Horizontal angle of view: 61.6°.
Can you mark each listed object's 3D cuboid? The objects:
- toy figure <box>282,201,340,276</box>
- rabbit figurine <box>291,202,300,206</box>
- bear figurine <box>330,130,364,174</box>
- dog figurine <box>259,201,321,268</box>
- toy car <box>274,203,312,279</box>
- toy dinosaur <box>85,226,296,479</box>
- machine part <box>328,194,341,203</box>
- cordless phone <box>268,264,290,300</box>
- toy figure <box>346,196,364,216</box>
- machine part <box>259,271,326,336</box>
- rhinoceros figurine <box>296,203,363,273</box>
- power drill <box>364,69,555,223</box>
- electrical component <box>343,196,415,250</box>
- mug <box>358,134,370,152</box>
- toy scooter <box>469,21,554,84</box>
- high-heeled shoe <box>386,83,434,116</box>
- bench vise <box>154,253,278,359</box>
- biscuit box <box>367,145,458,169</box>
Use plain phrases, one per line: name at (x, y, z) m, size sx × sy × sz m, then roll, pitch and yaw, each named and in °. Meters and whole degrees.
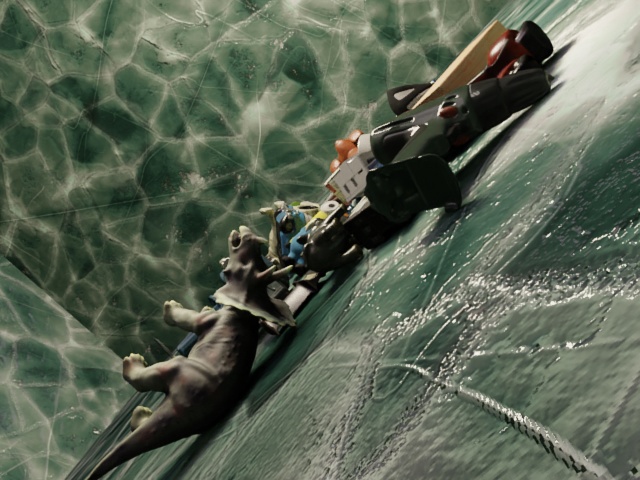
toy figure at (-0.005, -0.006, 1.111) m, size 0.180 × 0.082 × 0.089 m, roll -51°, pitch 9°, yaw -20°
rabbit figurine at (-0.044, -0.011, 1.435) m, size 0.159 × 0.121 × 0.170 m, roll -52°, pitch -15°, yaw 21°
bear figurine at (0.078, -0.211, 1.298) m, size 0.120 × 0.132 × 0.196 m, roll -54°, pitch 32°, yaw 14°
dog figurine at (-0.058, 0.010, 1.302) m, size 0.173 × 0.190 × 0.121 m, roll 7°, pitch 19°, yaw 35°
toy car at (-0.044, -0.002, 1.193) m, size 0.103 × 0.161 × 0.109 m, roll -7°, pitch 21°, yaw -13°
toy dinosaur at (-0.160, 0.179, 0.751) m, size 0.192 × 0.131 × 0.405 m, roll 0°, pitch 54°, yaw 34°
machine part at (0.070, -0.109, 1.395) m, size 0.179 × 0.056 × 0.179 m, roll -45°, pitch 6°, yaw 6°
cordless phone at (-0.132, 0.121, 1.172) m, size 0.146 × 0.089 × 0.184 m, roll -48°, pitch 1°, yaw -5°
toy figure at (0.036, -0.020, 1.020) m, size 0.154 × 0.057 × 0.064 m, roll -41°, pitch 14°, yaw 11°
machine part at (-0.044, 0.099, 0.888) m, size 0.139 × 0.039 × 0.084 m, roll -47°, pitch 13°, yaw -23°
rhinoceros figurine at (0.015, 0.003, 0.865) m, size 0.112 × 0.073 × 0.190 m, roll -39°, pitch 9°, yaw 13°
power drill at (0.148, -0.118, 0.634) m, size 0.232 × 0.085 × 0.207 m, roll -12°, pitch 37°, yaw 37°
electrical component at (0.097, -0.050, 0.774) m, size 0.115 × 0.058 × 0.134 m, roll -47°, pitch 5°, yaw -28°
mug at (0.145, -0.197, 1.150) m, size 0.107 × 0.080 × 0.109 m, roll -1°, pitch 50°, yaw 22°
toy scooter at (0.256, -0.228, 0.764) m, size 0.135 × 0.075 × 0.184 m, roll -41°, pitch 13°, yaw 44°
high-heeled shoe at (0.261, -0.339, 1.118) m, size 0.248 × 0.145 × 0.086 m, roll -48°, pitch 6°, yaw 8°
bench vise at (-0.170, 0.135, 0.960) m, size 0.240 × 0.129 × 0.223 m, roll -44°, pitch -17°, yaw -19°
biscuit box at (0.160, -0.145, 0.872) m, size 0.063 × 0.059 × 0.202 m, roll -25°, pitch -6°, yaw -32°
